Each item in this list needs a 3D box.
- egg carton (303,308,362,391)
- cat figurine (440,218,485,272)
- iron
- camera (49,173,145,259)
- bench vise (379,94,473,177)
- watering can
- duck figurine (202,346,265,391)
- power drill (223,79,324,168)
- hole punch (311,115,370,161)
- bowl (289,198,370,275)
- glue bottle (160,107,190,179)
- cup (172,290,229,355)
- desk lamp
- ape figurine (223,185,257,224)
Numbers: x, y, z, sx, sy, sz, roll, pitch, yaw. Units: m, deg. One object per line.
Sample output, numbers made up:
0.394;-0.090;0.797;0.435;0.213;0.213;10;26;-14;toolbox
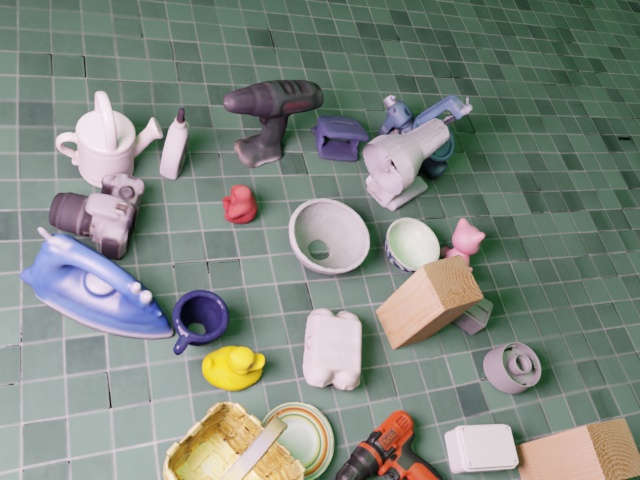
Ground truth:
0.023;0.197;1.037;0.107;0.069;0.150;11;59;-15;egg carton
0.306;0.024;1.214;0.067;0.117;0.128;16;57;-11;cat figurine
-0.345;0.070;0.926;0.258;0.141;0.119;28;56;-3;iron
-0.391;-0.057;1.005;0.137;0.100;0.143;14;58;-13;camera
0.232;-0.260;1.286;0.207;0.219;0.121;28;56;-3;bench vise
-0.376;-0.189;1.030;0.173;0.194;0.101;-33;77;-32;watering can
-0.141;0.206;0.959;0.105;0.086;0.077;6;60;-17;duck figurine
-0.106;-0.240;1.153;0.230;0.208;0.075;-25;72;-30;power drill
0.045;-0.241;1.282;0.109;0.091;0.101;1;61;-20;hole punch
0.010;0.004;1.139;0.168;0.074;0.167;9;59;-16;bowl
-0.269;-0.191;1.084;0.037;0.173;0.078;19;57;-9;glue bottle
-0.210;0.152;0.958;0.091;0.095;0.118;31;56;-2;cup
0.173;-0.160;1.211;0.204;0.213;0.118;-32;76;-32;desk lamp
-0.154;-0.076;1.111;0.076;0.092;0.078;31;56;-1;ape figurine
